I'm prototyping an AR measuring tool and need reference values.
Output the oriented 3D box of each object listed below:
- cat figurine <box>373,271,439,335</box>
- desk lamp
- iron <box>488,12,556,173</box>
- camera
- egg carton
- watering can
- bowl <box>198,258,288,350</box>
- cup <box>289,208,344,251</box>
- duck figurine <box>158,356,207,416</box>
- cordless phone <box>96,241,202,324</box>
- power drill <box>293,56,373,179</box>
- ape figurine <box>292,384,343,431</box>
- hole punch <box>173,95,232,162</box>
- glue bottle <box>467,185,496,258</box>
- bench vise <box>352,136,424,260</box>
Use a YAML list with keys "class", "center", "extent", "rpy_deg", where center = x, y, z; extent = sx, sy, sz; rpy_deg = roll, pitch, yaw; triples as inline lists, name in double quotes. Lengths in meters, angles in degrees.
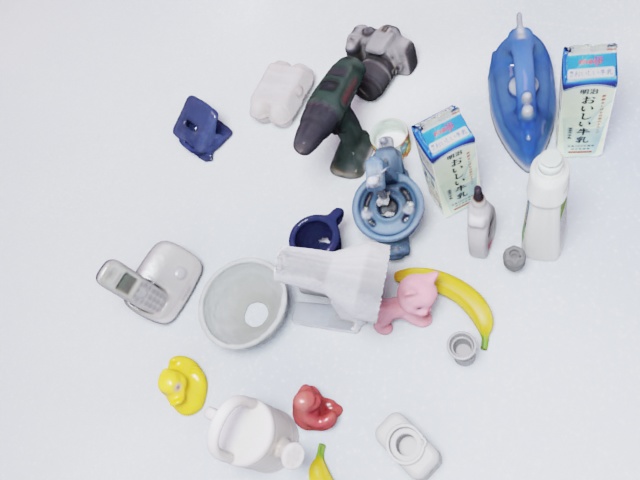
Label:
- class: "cat figurine"
  center: [0.134, 0.096, 0.912]
  extent: [0.127, 0.118, 0.067]
  rpy_deg: [-15, 61, 11]
- class: "desk lamp"
  center: [0.025, 0.075, 0.903]
  extent: [0.202, 0.214, 0.118]
  rpy_deg: [4, 66, 20]
- class: "iron"
  center: [0.357, -0.263, 1.001]
  extent: [0.118, 0.142, 0.258]
  rpy_deg: [-5, 63, 16]
- class: "camera"
  center: [0.105, -0.361, 1.158]
  extent: [0.142, 0.101, 0.137]
  rpy_deg: [24, 74, 27]
- class: "egg carton"
  center: [-0.079, -0.310, 1.211]
  extent: [0.107, 0.069, 0.150]
  rpy_deg: [16, 71, 25]
- class: "watering can"
  center: [-0.102, 0.287, 0.851]
  extent: [0.172, 0.194, 0.101]
  rpy_deg: [-5, 63, 16]
- class: "bowl"
  center: [-0.125, 0.119, 1.011]
  extent: [0.167, 0.075, 0.167]
  rpy_deg: [-7, 63, 15]
- class: "cup"
  center: [0.009, 0.004, 1.012]
  extent: [0.091, 0.095, 0.118]
  rpy_deg: [34, 79, 29]
- class: "duck figurine"
  center: [-0.245, 0.244, 0.983]
  extent: [0.077, 0.086, 0.104]
  rpy_deg: [-24, 60, 6]
- class: "cordless phone"
  center: [-0.310, 0.059, 1.038]
  extent: [0.094, 0.185, 0.148]
  rpy_deg: [18, 72, 25]
- class: "power drill"
  center: [0.034, -0.204, 1.041]
  extent: [0.075, 0.209, 0.230]
  rpy_deg: [12, 69, 23]
- class: "ape figurine"
  center: [-0.014, 0.260, 0.895]
  extent: [0.076, 0.092, 0.077]
  rpy_deg: [-26, 59, 5]
- class: "hole punch"
  center: [-0.259, -0.238, 1.223]
  extent: [0.108, 0.091, 0.101]
  rpy_deg: [36, 80, 29]
- class: "glue bottle"
  center: [0.253, -0.037, 0.906]
  extent: [0.037, 0.173, 0.078]
  rpy_deg: [9, 68, 22]
- class: "bench vise"
  center: [0.097, -0.093, 0.958]
  extent: [0.121, 0.220, 0.207]
  rpy_deg: [-23, 60, 7]
